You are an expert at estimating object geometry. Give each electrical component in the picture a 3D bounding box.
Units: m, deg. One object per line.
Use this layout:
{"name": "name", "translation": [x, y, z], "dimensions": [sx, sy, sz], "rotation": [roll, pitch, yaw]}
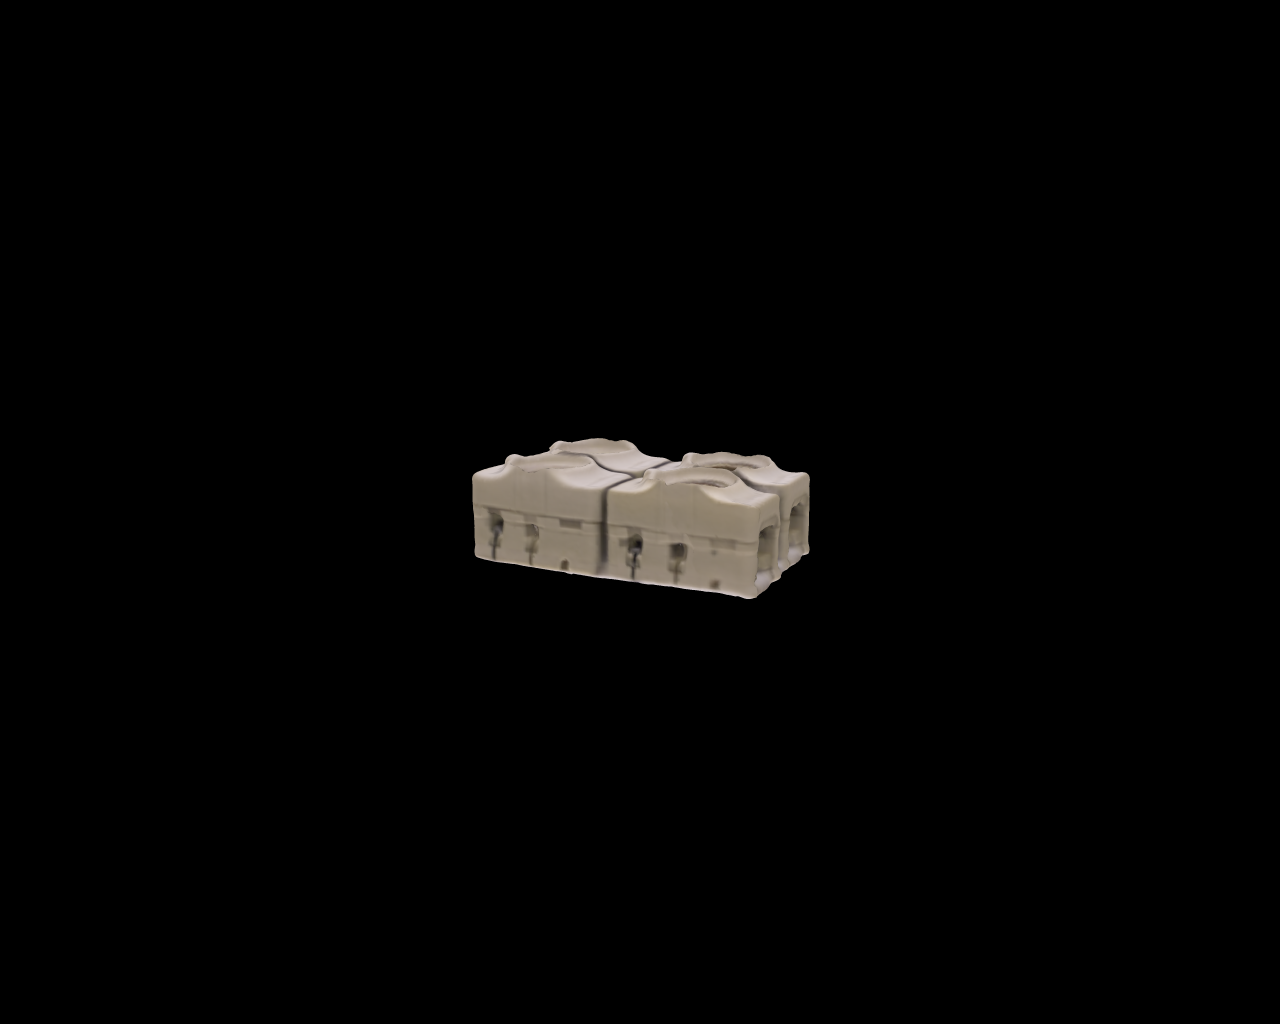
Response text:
{"name": "electrical component", "translation": [0.001, -0.003, 0.650], "dimensions": [0.186, 0.060, 0.105], "rotation": [7, 16, 26]}
